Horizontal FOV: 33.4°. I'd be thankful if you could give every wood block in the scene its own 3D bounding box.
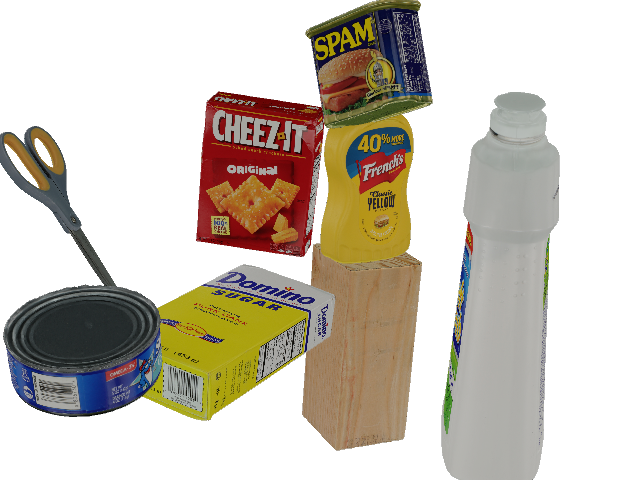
[{"bbox_3d":[0.043,0.111,1.163,0.090,0.206,0.091,-5,20,-25],"label":"wood block"}]

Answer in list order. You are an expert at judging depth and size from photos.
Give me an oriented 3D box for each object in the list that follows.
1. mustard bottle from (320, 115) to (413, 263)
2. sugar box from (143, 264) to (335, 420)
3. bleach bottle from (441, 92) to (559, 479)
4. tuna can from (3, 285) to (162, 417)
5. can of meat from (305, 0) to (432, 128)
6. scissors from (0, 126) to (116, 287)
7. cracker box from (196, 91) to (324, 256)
[{"bbox_3d":[0.049,-0.077,1.070,0.096,0.192,0.058,-8,19,-30],"label":"mustard bottle"},{"bbox_3d":[-0.071,0.071,0.812,0.093,0.048,0.175,18,27,25],"label":"sugar box"},{"bbox_3d":[0.113,0.027,0.658,0.068,0.251,0.102,3,30,8],"label":"bleach bottle"},{"bbox_3d":[-0.132,0.061,0.599,0.086,0.034,0.086,0,29,0],"label":"tuna can"},{"bbox_3d":[0.041,-0.144,0.884,0.057,0.084,0.102,-7,-3,-44],"label":"can of meat"},{"bbox_3d":[-0.250,-0.034,1.068,0.016,0.201,0.096,-26,27,22],"label":"scissors"},{"bbox_3d":[-0.087,-0.093,1.535,0.164,0.214,0.072,10,22,7],"label":"cracker box"}]
